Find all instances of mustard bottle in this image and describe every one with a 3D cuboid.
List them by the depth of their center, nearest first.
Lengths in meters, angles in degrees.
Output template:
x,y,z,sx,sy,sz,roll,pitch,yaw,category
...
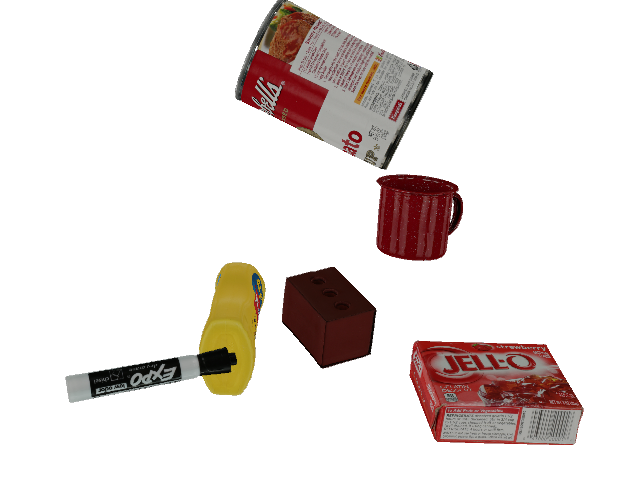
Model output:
x,y,z,sx,sy,sz,roll,pitch,yaw,category
-0.093,0.079,1.173,0.058,0.096,0.191,1,27,1,mustard bottle

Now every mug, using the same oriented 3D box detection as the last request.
x,y,z,sx,sy,sz,roll,pitch,yaw,category
0.117,-0.027,1.229,0.117,0.081,0.093,-8,20,-37,mug

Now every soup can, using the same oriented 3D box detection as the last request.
x,y,z,sx,sy,sz,roll,pitch,yaw,category
0.009,-0.094,0.646,0.102,0.068,0.068,26,1,1,soup can

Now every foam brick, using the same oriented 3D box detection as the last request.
x,y,z,sx,sy,sz,roll,pitch,yaw,category
0.007,0.067,0.948,0.052,0.051,0.078,-13,35,-27,foam brick

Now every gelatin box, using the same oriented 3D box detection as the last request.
x,y,z,sx,sy,sz,roll,pitch,yaw,category
0.104,0.091,0.648,0.089,0.030,0.073,3,25,-8,gelatin box

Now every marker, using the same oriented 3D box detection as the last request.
x,y,z,sx,sy,sz,roll,pitch,yaw,category
-0.119,0.095,0.758,0.121,0.020,0.020,-9,2,-15,marker
